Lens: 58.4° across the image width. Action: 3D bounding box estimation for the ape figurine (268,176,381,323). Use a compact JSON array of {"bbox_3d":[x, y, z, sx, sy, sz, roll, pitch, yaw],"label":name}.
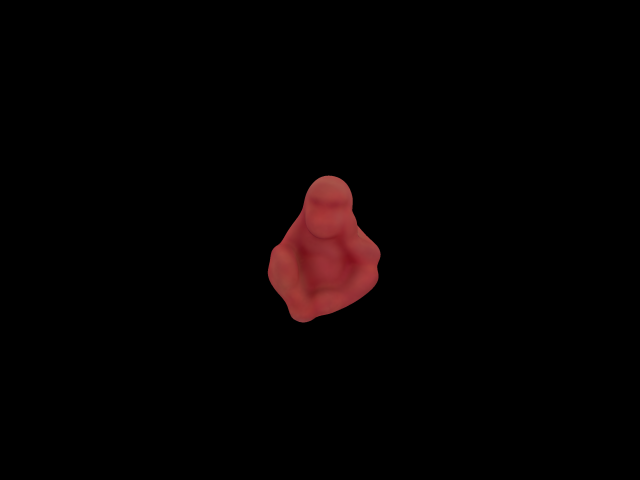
[{"bbox_3d":[0.004,0.001,0.400,0.077,0.092,0.076,1,15,4],"label":"ape figurine"}]
